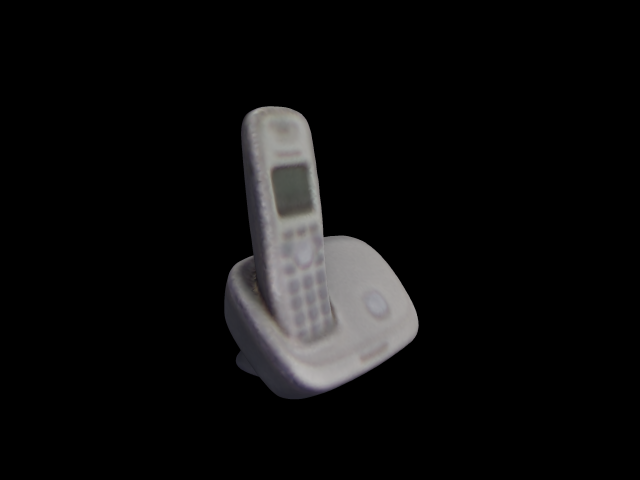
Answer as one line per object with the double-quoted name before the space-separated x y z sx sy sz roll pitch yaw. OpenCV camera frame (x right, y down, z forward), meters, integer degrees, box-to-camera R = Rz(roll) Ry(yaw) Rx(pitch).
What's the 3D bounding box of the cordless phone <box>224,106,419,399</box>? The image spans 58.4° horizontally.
"cordless phone" 0.004 0.001 0.400 0.093 0.185 0.148 11 17 38
